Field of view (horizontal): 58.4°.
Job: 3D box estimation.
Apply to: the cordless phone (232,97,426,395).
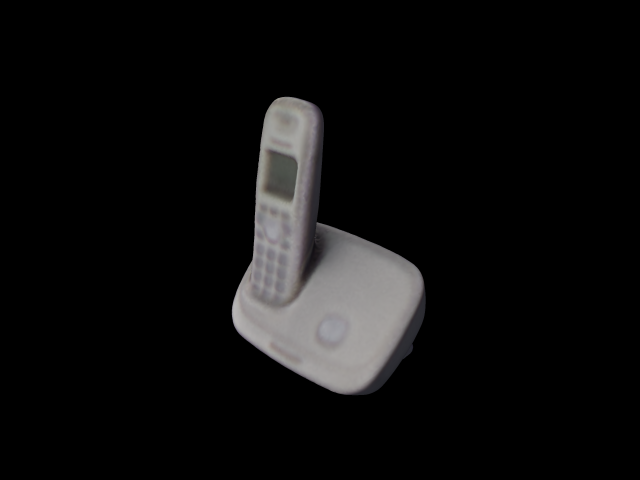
[{"bbox_3d":[0.004,0.001,0.400,0.147,0.185,0.094,21,33,36],"label":"cordless phone"}]
